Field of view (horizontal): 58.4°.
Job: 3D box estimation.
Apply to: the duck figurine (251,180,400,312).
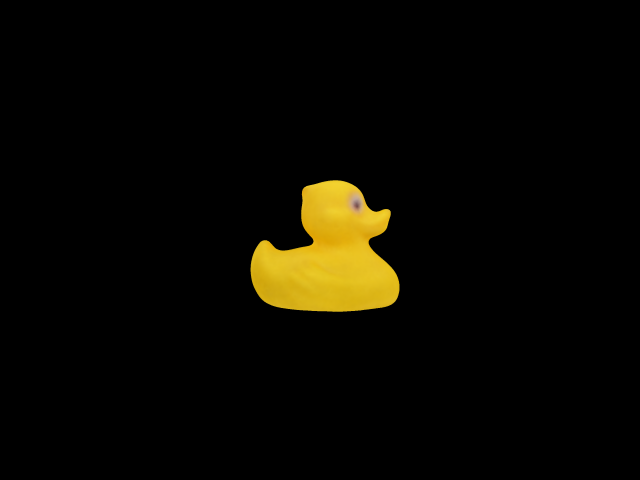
[{"bbox_3d":[0.004,0.001,0.400,0.104,0.086,0.077,0,7,0],"label":"duck figurine"}]
